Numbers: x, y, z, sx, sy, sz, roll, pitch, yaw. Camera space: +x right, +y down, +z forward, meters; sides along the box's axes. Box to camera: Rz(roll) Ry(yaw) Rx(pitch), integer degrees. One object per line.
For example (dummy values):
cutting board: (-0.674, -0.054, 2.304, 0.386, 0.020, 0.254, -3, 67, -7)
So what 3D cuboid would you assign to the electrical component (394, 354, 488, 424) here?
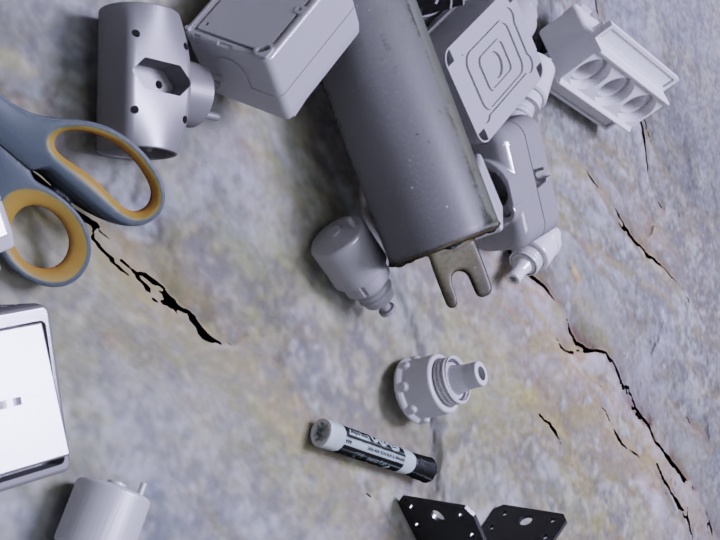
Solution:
electrical component: (0.058, 0.079, 0.748, 0.048, 0.062, 0.048, 33, 48, -46)

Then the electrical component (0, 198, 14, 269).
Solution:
electrical component: (-0.200, -0.019, 0.470, 0.096, 0.062, 0.061, -28, 108, -45)

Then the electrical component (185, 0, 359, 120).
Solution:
electrical component: (-0.045, -0.143, 0.634, 0.096, 0.062, 0.061, -55, 152, -22)

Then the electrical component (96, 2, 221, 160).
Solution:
electrical component: (-0.108, -0.100, 0.594, 0.079, 0.043, 0.077, 5, 84, -48)

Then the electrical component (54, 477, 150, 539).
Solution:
electrical component: (-0.136, 0.142, 0.546, 0.040, 0.040, 0.078, 37, 60, -40)

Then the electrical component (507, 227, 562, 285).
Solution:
electrical component: (0.137, -0.012, 0.868, 0.061, 0.035, 0.035, -50, 123, -35)

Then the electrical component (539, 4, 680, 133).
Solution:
electrical component: (0.211, -0.176, 0.935, 0.121, 0.079, 0.063, 20, 44, -46)

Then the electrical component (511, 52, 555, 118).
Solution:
electrical component: (0.130, -0.140, 0.865, 0.040, 0.040, 0.078, 40, 59, -39)

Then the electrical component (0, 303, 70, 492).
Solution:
electrical component: (-0.176, 0.053, 0.493, 0.062, 0.061, 0.096, -11, 96, -48)

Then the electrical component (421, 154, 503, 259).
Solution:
electrical component: (0.064, -0.053, 0.772, 0.076, 0.066, 0.047, -77, 145, -62)

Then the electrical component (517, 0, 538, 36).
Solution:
electrical component: (0.123, -0.200, 0.860, 0.040, 0.040, 0.078, 55, 50, -30)

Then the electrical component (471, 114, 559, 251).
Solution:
electrical component: (0.109, -0.065, 0.825, 0.059, 0.054, 0.095, -28, 108, -46)

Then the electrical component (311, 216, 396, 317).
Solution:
electrical component: (0.000, 0.000, 0.709, 0.078, 0.040, 0.040, 56, 50, -30)

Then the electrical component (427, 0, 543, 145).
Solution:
electrical component: (0.078, -0.147, 0.794, 0.113, 0.057, 0.078, -49, 122, -38)
